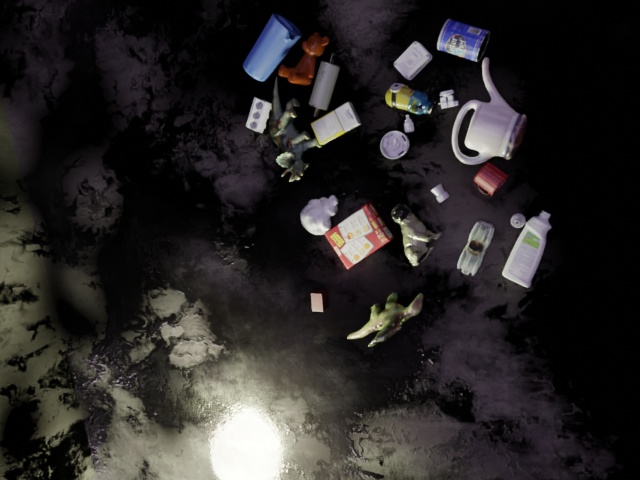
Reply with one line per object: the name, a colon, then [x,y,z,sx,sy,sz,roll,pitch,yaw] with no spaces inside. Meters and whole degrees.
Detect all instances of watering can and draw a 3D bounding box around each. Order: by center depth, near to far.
watering can: [0.569,-0.406,1.691,0.225,0.104,0.344,22,104,19]

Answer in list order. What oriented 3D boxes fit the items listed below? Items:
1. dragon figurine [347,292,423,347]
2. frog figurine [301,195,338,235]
dragon figurine: [0.228,0.310,1.888,0.405,0.245,0.122,-40,87,23]
frog figurine: [0.006,-0.100,1.992,0.157,0.123,0.139,-38,63,37]
